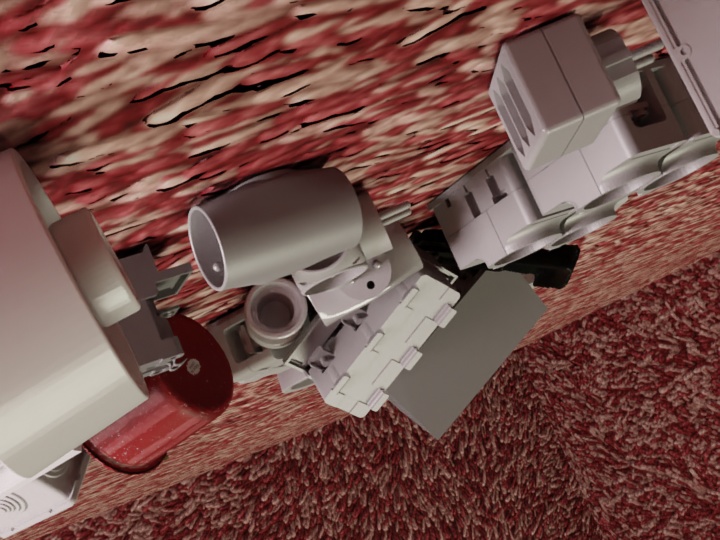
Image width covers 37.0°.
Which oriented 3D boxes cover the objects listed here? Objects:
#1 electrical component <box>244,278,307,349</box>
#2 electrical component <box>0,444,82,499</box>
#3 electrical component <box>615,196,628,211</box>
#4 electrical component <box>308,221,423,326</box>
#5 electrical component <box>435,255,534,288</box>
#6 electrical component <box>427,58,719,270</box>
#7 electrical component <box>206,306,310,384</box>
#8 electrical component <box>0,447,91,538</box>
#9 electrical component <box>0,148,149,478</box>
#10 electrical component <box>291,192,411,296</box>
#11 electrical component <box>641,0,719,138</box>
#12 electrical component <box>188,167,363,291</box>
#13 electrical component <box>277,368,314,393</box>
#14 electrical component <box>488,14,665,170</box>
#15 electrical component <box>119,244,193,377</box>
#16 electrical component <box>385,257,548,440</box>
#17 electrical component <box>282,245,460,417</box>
[{"bbox_3d":[-0.062,0.032,0.784,0.045,0.045,0.055,-22,170,-10],"label":"electrical component"},{"bbox_3d":[-0.221,0.093,0.675,0.063,0.078,0.121,16,144,-41],"label":"electrical component"},{"bbox_3d":[0.180,-0.058,0.878,0.064,0.042,0.081,-26,171,-9],"label":"electrical component"},{"bbox_3d":[0.000,0.000,0.704,0.077,0.044,0.079,-31,-176,-3],"label":"electrical component"},{"bbox_3d":[0.106,0.009,1.014,0.113,0.057,0.078,-21,170,-12],"label":"electrical component"},{"bbox_3d":[0.143,-0.063,0.701,0.105,0.060,0.186,-17,169,-33],"label":"electrical component"},{"bbox_3d":[-0.077,0.057,0.863,0.056,0.050,0.089,-28,169,23],"label":"electrical component"},{"bbox_3d":[-0.240,0.135,0.783,0.100,0.099,0.048,-28,125,32],"label":"electrical component"},{"bbox_3d":[-0.112,0.010,0.372,0.060,0.108,0.108,-28,171,-9],"label":"electrical component"},{"bbox_3d":[-0.006,-0.021,0.628,0.079,0.044,0.077,-24,170,0],"label":"electrical component"},{"bbox_3d":[0.173,-0.100,0.465,0.062,0.096,0.061,-30,170,32],"label":"electrical component"},{"bbox_3d":[-0.049,-0.016,0.553,0.077,0.044,0.079,-19,170,-26],"label":"electrical component"},{"bbox_3d":[-0.031,0.062,0.969,0.108,0.060,0.108,-23,170,-4],"label":"electrical component"},{"bbox_3d":[0.108,-0.090,0.512,0.077,0.047,0.065,-23,171,-3],"label":"electrical component"},{"bbox_3d":[-0.124,0.028,0.557,0.081,0.063,0.042,-19,170,-26],"label":"electrical component"},{"bbox_3d":[0.075,0.054,0.920,0.150,0.062,0.089,-49,129,-7],"label":"electrical component"},{"bbox_3d":[0.013,0.042,0.784,0.079,0.063,0.121,28,106,-36],"label":"electrical component"}]
